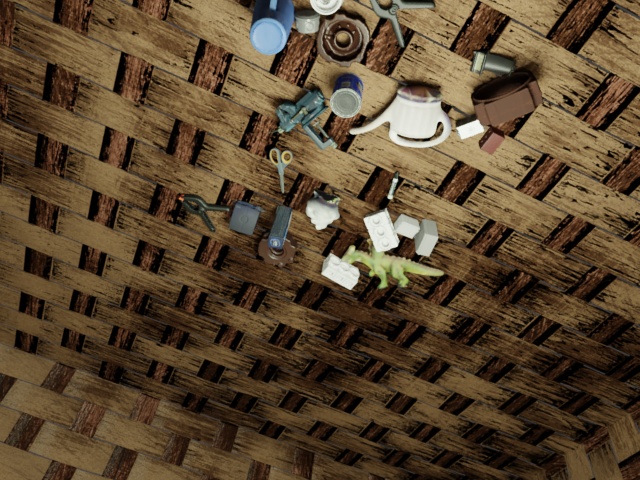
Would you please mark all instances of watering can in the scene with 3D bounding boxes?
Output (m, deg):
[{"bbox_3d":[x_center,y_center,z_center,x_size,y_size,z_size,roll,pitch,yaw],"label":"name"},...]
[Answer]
[{"bbox_3d":[0.282,-0.426,1.767,0.348,0.106,0.219,8,127,3],"label":"watering can"}]

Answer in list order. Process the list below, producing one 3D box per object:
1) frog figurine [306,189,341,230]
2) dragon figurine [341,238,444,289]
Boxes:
[{"bbox_3d":[0.006,-0.103,2.046,0.137,0.125,0.156,8,118,-22],"label":"frog figurine"},{"bbox_3d":[0.295,0.069,2.146,0.409,0.125,0.238,-9,117,13],"label":"dragon figurine"}]
